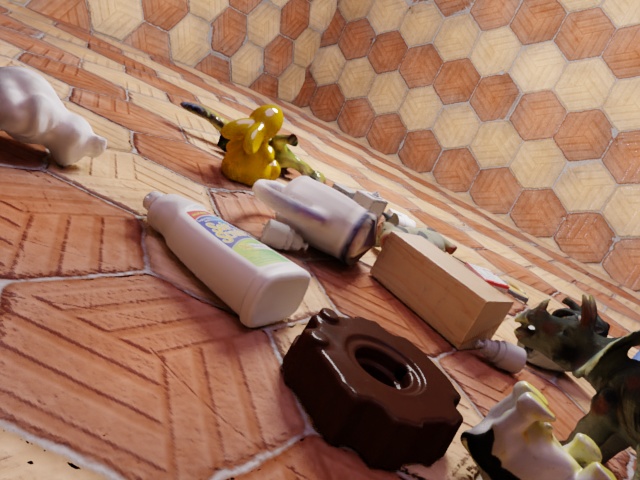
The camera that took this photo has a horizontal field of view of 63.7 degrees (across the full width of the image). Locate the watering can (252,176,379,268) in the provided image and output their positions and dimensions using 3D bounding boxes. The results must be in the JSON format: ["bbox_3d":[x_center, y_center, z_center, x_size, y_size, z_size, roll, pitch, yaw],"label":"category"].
[{"bbox_3d":[0.003,-0.047,0.928,0.225,0.103,0.348,30,8,9],"label":"watering can"}]

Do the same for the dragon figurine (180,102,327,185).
[{"bbox_3d":[-0.150,-0.233,1.327,0.413,0.122,0.241,32,0,15],"label":"dragon figurine"}]

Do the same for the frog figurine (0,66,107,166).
[{"bbox_3d":[-0.374,-0.167,0.702,0.159,0.123,0.137,9,0,-16],"label":"frog figurine"}]
